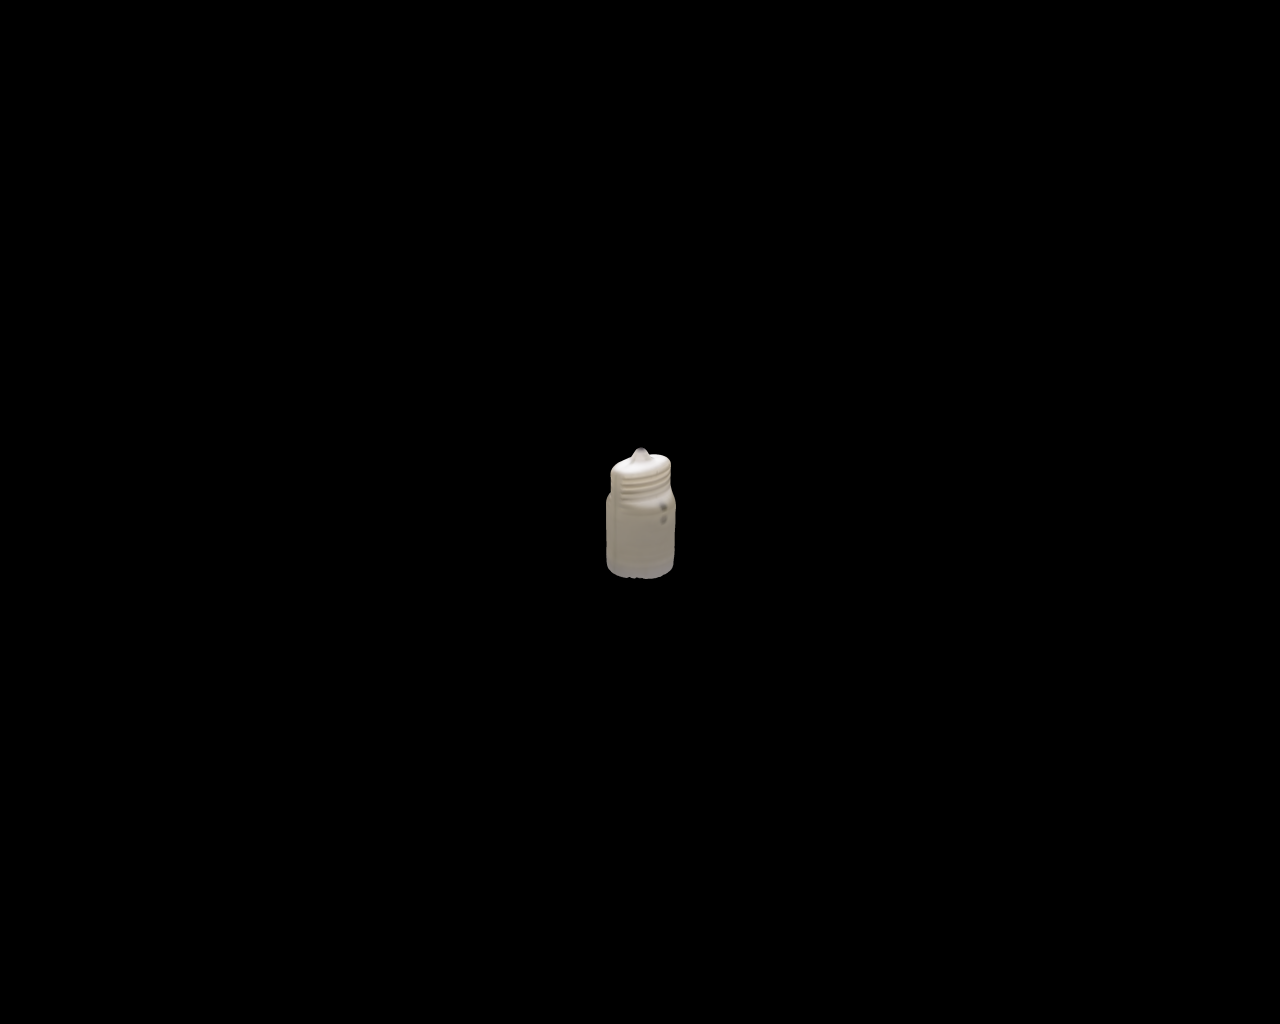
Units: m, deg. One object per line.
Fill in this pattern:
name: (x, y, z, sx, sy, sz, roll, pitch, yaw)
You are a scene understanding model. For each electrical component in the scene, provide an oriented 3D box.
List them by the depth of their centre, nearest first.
electrical component: (0.001, -0.003, 0.650, 0.043, 0.080, 0.043, 0, 24, 0)
